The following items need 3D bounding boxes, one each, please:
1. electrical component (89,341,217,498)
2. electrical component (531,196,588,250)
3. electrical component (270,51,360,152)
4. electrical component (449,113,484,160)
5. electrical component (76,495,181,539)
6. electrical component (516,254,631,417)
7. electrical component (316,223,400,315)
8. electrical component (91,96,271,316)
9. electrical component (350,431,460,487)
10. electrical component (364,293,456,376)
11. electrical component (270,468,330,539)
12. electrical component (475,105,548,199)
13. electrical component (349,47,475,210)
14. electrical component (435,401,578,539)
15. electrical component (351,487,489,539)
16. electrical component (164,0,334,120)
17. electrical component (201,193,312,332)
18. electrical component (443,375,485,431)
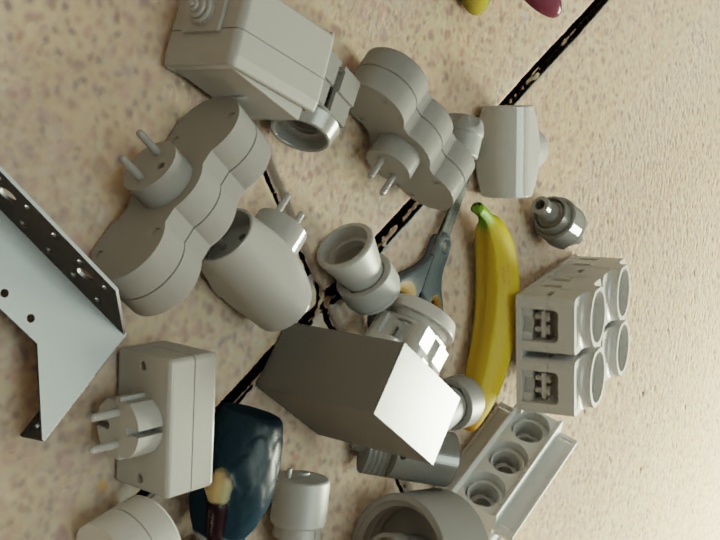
[{"bbox_3d":[-0.128,0.090,0.632,0.076,0.047,0.083,-6,102,-52],"label":"electrical component"},{"bbox_3d":[0.180,-0.048,0.995,0.062,0.043,0.043,32,71,-47],"label":"electrical component"},{"bbox_3d":[-0.033,-0.113,0.720,0.066,0.048,0.055,42,56,-46],"label":"electrical component"},{"bbox_3d":[0.079,-0.094,0.869,0.035,0.035,0.061,17,85,-51],"label":"electrical component"},{"bbox_3d":[-0.141,0.210,0.633,0.074,0.052,0.138,-27,117,-46],"label":"electrical component"},{"bbox_3d":[0.202,0.056,0.992,0.186,0.060,0.105,-25,115,-61],"label":"electrical component"},{"bbox_3d":[0.000,0.000,0.778,0.045,0.045,0.055,-58,135,-27],"label":"electrical component"},{"bbox_3d":[-0.112,-0.049,0.626,0.073,0.052,0.138,51,57,-42],"label":"electrical component"},{"bbox_3d":[0.031,0.140,0.829,0.081,0.043,0.043,13,85,-17],"label":"electrical component"},{"bbox_3d":[0.036,0.055,0.798,0.057,0.058,0.078,-60,144,-18],"label":"electrical component"},{"bbox_3d":[-0.044,0.177,0.757,0.040,0.040,0.078,2,95,-51],"label":"electrical component"},{"bbox_3d":[0.137,-0.104,0.932,0.079,0.043,0.077,-13,105,-49],"label":"electrical component"},{"bbox_3d":[0.029,-0.089,0.794,0.073,0.052,0.138,-58,135,-22],"label":"electrical component"},{"bbox_3d":[0.127,0.182,0.949,0.121,0.079,0.063,-45,150,-38],"label":"electrical component"},{"bbox_3d":[0.039,0.220,0.817,0.060,0.108,0.108,13,86,-45],"label":"electrical component"},{"bbox_3d":[-0.072,-0.133,0.654,0.096,0.062,0.061,23,78,-50],"label":"electrical component"},{"bbox_3d":[-0.061,-0.014,0.702,0.077,0.044,0.079,53,56,-41],"label":"electrical component"},{"bbox_3d":[0.071,0.112,0.884,0.055,0.045,0.045,-8,102,-51],"label":"electrical component"}]
